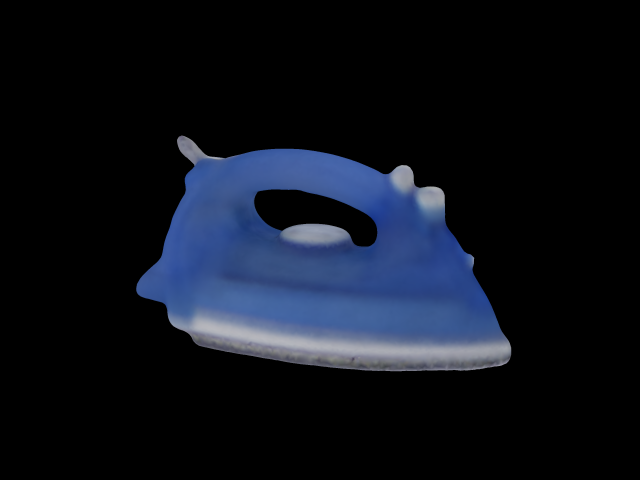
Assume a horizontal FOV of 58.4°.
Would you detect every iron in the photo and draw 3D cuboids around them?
[{"bbox_3d":[0.004,0.001,0.400,0.257,0.141,0.119,5,15,18],"label":"iron"}]
